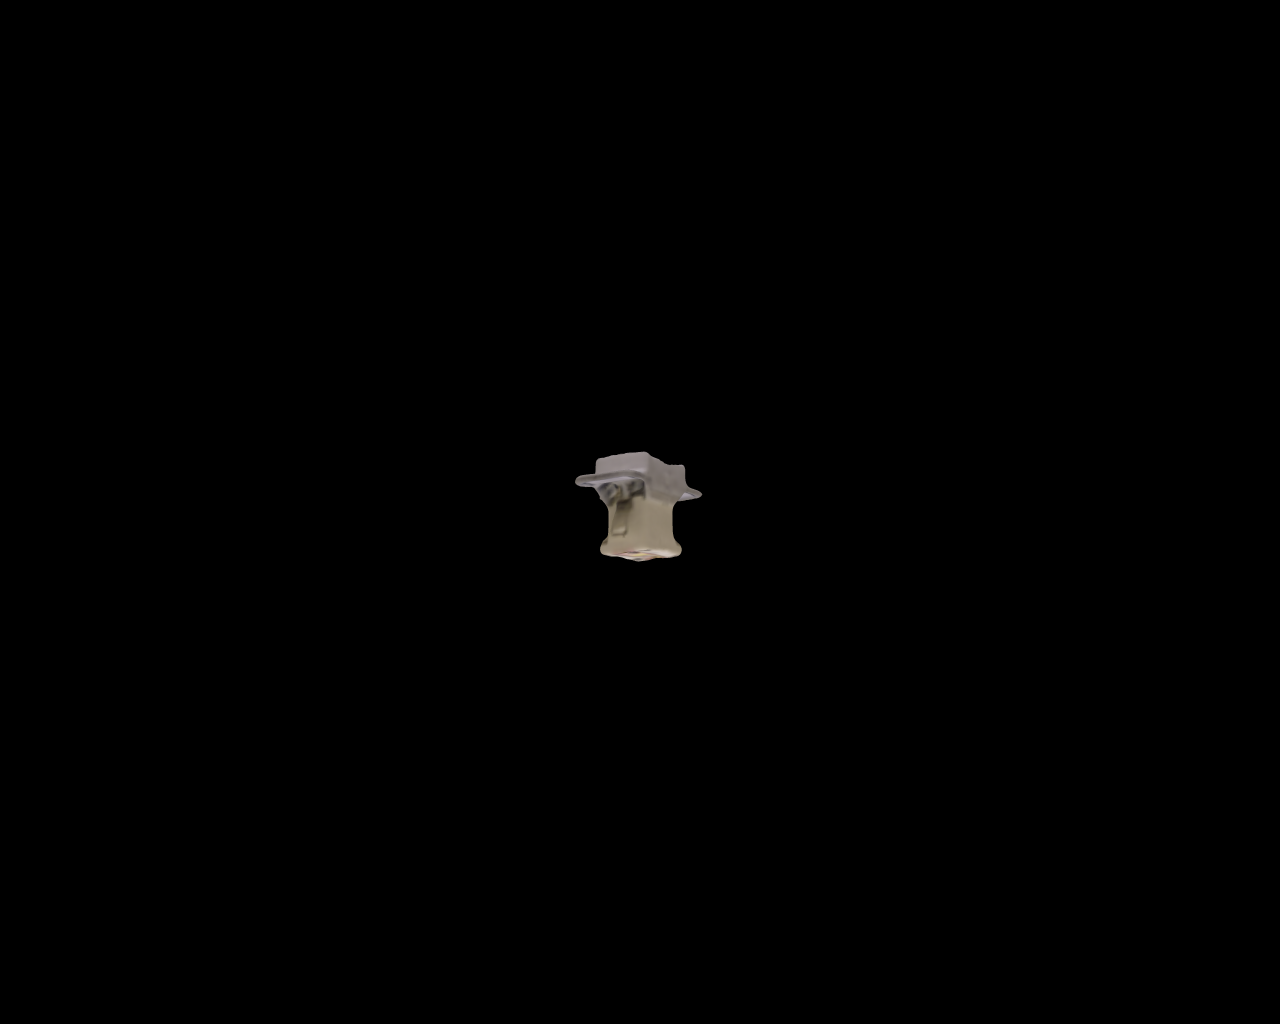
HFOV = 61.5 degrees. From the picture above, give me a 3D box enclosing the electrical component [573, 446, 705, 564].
[{"bbox_3d":[0.001,-0.003,0.650,0.042,0.064,0.081,-8,-14,35],"label":"electrical component"}]
